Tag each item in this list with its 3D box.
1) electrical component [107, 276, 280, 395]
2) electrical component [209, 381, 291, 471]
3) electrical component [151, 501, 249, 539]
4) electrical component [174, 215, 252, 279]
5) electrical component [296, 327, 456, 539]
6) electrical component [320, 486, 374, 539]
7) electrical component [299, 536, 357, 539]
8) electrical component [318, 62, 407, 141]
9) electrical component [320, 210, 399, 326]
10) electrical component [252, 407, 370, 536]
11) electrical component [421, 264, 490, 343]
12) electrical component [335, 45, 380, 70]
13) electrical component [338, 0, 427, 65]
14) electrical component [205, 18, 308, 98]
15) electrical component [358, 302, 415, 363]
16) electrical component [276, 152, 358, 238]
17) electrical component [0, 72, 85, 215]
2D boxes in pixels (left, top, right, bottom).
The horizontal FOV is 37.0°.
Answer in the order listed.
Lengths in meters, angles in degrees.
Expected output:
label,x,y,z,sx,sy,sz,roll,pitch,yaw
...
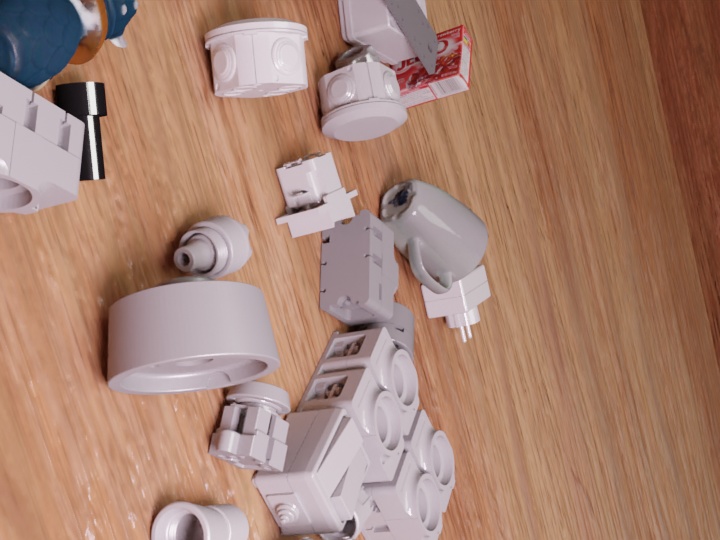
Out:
label,x,y,z,sx,sy,sz,roll,pitch,yaw
electrical component,-0.108,0.038,0.684,0.108,0.108,0.060,21,57,-60
electrical component,-0.077,0.113,0.783,0.066,0.048,0.055,41,53,-52
electrical component,-0.103,0.174,0.715,0.065,0.044,0.044,20,63,-66
electrical component,-0.108,-0.014,0.768,0.062,0.043,0.043,-28,106,-61
electrical component,0.023,0.155,0.951,0.186,0.060,0.105,65,30,-28
electrical component,-0.012,0.200,0.889,0.046,0.040,0.040,-28,106,-68
electrical component,-0.023,0.246,0.784,0.048,0.100,0.099,1,80,-51
electrical component,0.001,-0.154,0.998,0.080,0.080,0.051,14,63,-62
electrical component,0.000,0.000,0.971,0.056,0.050,0.089,35,50,-55
electrical component,-0.035,0.160,0.832,0.061,0.061,0.096,66,29,-26
electrical component,0.110,0.041,1.180,0.083,0.047,0.075,-25,103,-63
electrical component,0.004,-0.186,1.055,0.062,0.043,0.043,65,30,-31
electrical component,0.024,-0.281,1.114,0.109,0.056,0.108,9,73,-62
electrical component,-0.079,-0.165,0.841,0.080,0.080,0.051,-8,93,-64
electrical component,0.024,0.062,0.994,0.055,0.055,0.047,56,31,-40
electrical component,-0.040,-0.067,0.926,0.081,0.042,0.063,-34,108,-62
electrical component,-0.201,-0.068,0.593,0.089,0.050,0.055,33,52,-56
